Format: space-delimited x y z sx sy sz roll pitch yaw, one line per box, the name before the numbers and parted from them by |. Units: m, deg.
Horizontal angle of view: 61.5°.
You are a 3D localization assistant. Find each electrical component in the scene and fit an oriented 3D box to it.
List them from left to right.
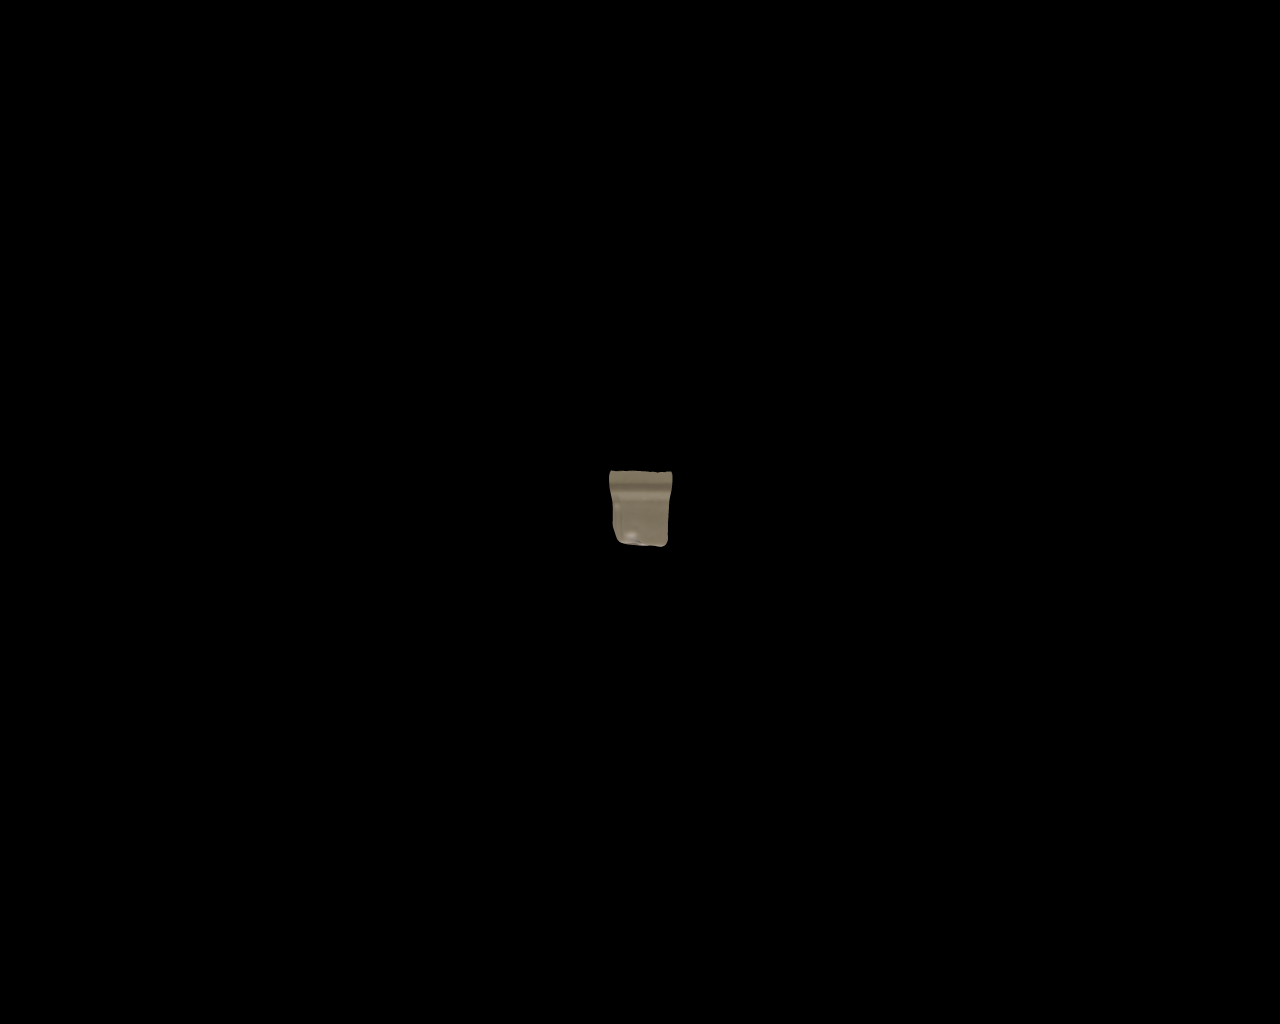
electrical component | 0.001 -0.003 0.650 0.040 0.046 0.040 0 0 0
